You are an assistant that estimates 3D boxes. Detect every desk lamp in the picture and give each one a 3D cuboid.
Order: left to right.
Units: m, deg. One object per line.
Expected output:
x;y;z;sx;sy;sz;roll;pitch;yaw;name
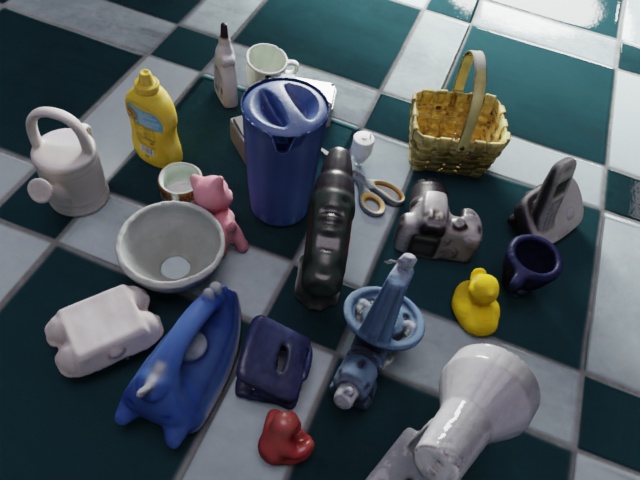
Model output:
0.161;0.251;0.710;0.117;0.213;0.204;37;58;19;desk lamp

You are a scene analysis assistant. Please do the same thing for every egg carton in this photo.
-0.308;0.131;0.825;0.150;0.069;0.107;-24;60;-23;egg carton

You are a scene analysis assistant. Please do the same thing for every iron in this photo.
-0.178;0.140;0.791;0.118;0.141;0.258;20;54;8;iron

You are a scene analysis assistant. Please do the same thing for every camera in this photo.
0.209;-0.046;1.005;0.143;0.101;0.137;9;53;0;camera

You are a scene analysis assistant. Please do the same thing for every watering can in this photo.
-0.410;-0.128;0.924;0.101;0.194;0.172;-8;55;-13;watering can

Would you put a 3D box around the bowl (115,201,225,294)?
-0.234;0.023;0.911;0.167;0.075;0.167;4;54;-5;bowl

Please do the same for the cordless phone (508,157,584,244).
0.425;-0.082;1.007;0.148;0.185;0.094;-30;63;-26;cordless phone

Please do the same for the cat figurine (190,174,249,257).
-0.167;-0.052;0.948;0.067;0.118;0.127;-21;59;-21;cat figurine

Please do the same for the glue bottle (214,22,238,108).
-0.186;-0.349;1.129;0.037;0.173;0.078;-16;57;-18;glue bottle

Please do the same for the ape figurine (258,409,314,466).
-0.046;0.255;0.755;0.076;0.092;0.077;-21;59;-21;ape figurine

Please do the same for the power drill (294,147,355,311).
0.008;0.003;0.875;0.075;0.208;0.229;7;53;-2;power drill

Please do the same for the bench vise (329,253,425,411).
0.089;0.130;0.785;0.121;0.220;0.207;10;53;0;bench vise

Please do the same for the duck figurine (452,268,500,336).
0.259;0.095;0.917;0.077;0.086;0.104;0;54;-7;duck figurine

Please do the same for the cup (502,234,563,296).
0.334;0.060;0.947;0.091;0.095;0.118;35;57;18;cup

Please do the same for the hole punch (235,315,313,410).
-0.063;0.172;0.814;0.101;0.091;0.108;13;53;2;hole punch
